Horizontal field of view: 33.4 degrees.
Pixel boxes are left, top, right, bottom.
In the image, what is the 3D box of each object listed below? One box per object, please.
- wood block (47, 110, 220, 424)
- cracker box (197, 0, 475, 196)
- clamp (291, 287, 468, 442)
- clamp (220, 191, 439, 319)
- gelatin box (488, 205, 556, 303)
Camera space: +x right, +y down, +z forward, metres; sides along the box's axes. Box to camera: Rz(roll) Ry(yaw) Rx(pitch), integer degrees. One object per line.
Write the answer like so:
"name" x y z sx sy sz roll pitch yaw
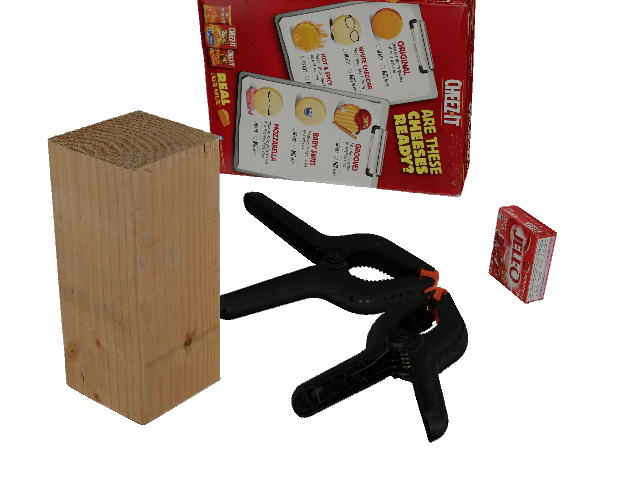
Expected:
"wood block" -0.136 0.019 0.801 0.090 0.206 0.090 20 31 33
"cracker box" 0.016 -0.130 0.870 0.214 0.164 0.072 6 33 13
"clamp" 0.071 0.092 0.809 0.120 0.039 0.171 17 40 32
"clamp" 0.004 0.032 1.010 0.210 0.036 0.164 14 45 7
"gelatin box" 0.227 0.015 1.208 0.030 0.089 0.073 -10 32 -25
